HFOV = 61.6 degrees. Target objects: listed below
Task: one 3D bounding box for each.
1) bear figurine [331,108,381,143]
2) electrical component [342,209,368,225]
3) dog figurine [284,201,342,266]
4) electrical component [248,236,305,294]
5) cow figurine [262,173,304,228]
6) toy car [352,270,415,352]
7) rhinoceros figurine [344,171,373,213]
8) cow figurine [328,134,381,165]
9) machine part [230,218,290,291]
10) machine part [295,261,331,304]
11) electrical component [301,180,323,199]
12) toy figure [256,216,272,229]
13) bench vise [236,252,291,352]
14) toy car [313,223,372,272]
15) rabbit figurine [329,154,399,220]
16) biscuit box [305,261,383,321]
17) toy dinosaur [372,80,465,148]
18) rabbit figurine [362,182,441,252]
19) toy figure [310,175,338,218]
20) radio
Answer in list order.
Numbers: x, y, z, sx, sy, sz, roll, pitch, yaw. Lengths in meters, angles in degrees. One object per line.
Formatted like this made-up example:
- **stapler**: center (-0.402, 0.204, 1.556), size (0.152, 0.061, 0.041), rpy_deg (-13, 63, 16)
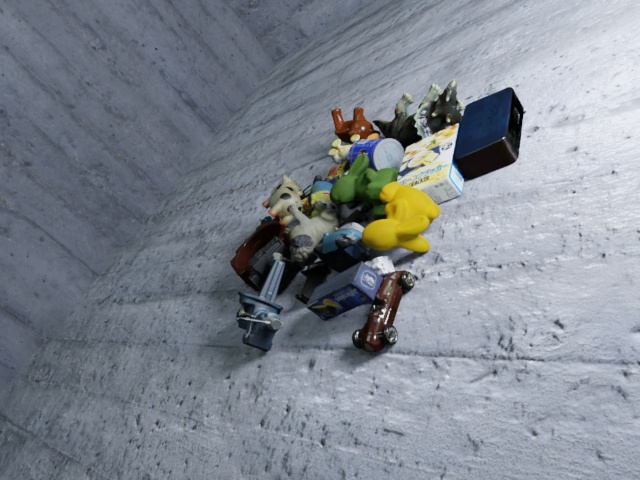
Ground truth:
- **bear figurine**: center (0.115, -0.377, 1.754), size (0.120, 0.131, 0.196), rpy_deg (-7, 5, -11)
- **electrical component**: center (0.092, -0.055, 1.439), size (0.063, 0.021, 0.094), rpy_deg (-44, 25, -2)
- **dog figurine**: center (-0.005, -0.001, 1.392), size (0.172, 0.121, 0.191), rpy_deg (-10, 37, -10)
- **electrical component**: center (-0.124, 0.075, 1.441), size (0.134, 0.114, 0.058), rpy_deg (-46, 22, -7)
- **cow figurine**: center (-0.100, -0.122, 1.565), size (0.127, 0.085, 0.195), rpy_deg (-41, 23, 2)
- **toy car**: center (0.127, 0.134, 1.076), size (0.089, 0.053, 0.202), rpy_deg (-19, 35, 44)
- **rhinoceros figurine**: center (0.107, -0.145, 1.497), size (0.112, 0.073, 0.190), rpy_deg (-46, 27, -4)
- **cow figurine**: center (0.120, -0.271, 1.662), size (0.167, 0.098, 0.068), rpy_deg (-8, 51, 28)
- **machine part**: center (-0.155, 0.041, 1.570), size (0.201, 0.087, 0.202), rpy_deg (-45, 25, -5)
- **machine part**: center (-0.019, 0.102, 1.344), size (0.084, 0.039, 0.139), rpy_deg (-15, 35, 31)
- **electrical component**: center (-0.027, -0.136, 1.698), size (0.119, 0.047, 0.075), rpy_deg (-40, 26, 6)
- **toy figure**: center (-0.186, -0.020, 1.734), size (0.154, 0.064, 0.057), rpy_deg (-68, -2, -49)
- **bench vise**: center (-0.134, 0.144, 1.324), size (0.223, 0.129, 0.240), rpy_deg (157, 134, -72)
- **toy car**: center (0.064, 0.009, 1.262), size (0.161, 0.109, 0.103), rpy_deg (-32, 26, 57)
- **rabbit figurine**: center (0.107, -0.139, 1.354), size (0.170, 0.121, 0.159), rpy_deg (0, 58, 22)
- **biscuit box**: center (0.048, 0.113, 1.148), size (0.202, 0.059, 0.063), rpy_deg (-35, 21, 54)
- **toy dinosaur**: center (0.262, -0.322, 1.512), size (0.405, 0.131, 0.192), rpy_deg (-15, 37, 54)
- **rabbit figurine**: center (0.174, -0.028, 1.181), size (0.173, 0.121, 0.163), rpy_deg (-33, 43, -27)
- **toy figure**: center (0.010, -0.108, 1.553), size (0.082, 0.089, 0.180), rpy_deg (-4, 41, -3)
- **radio**: center (0.398, -0.253, 1.257), size (0.131, 0.073, 0.230), rpy_deg (-19, 36, 38)
